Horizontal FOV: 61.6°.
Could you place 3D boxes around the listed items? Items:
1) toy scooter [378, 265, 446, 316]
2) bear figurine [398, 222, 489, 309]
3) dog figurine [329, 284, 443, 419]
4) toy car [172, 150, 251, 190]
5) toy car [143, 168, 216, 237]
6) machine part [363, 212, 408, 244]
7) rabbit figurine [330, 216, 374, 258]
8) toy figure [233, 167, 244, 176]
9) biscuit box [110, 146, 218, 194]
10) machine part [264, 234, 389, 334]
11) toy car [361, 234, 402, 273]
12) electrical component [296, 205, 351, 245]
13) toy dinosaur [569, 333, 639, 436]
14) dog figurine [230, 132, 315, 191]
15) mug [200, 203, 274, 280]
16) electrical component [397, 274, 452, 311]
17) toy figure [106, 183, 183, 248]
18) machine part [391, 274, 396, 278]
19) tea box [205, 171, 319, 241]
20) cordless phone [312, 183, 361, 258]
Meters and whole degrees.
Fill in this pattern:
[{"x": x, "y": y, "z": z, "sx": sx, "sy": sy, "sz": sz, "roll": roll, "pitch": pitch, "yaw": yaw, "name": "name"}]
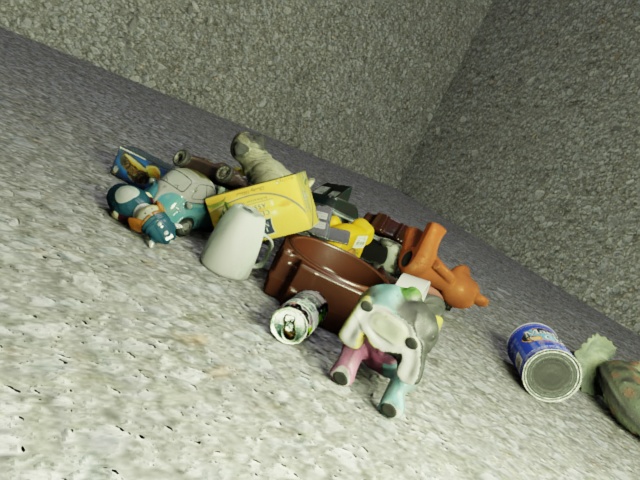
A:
[{"x": 0.155, "y": 0.101, "z": 1.075, "sx": 0.184, "sy": 0.075, "sz": 0.135, "roll": 17, "pitch": 12, "yaw": -21, "name": "toy scooter"}, {"x": 0.268, "y": 0.062, "z": 1.140, "sx": 0.196, "sy": 0.132, "sz": 0.120, "roll": 25, "pitch": -15, "yaw": -16, "name": "bear figurine"}, {"x": 0.107, "y": 0.115, "z": 0.716, "sx": 0.109, "sy": 0.191, "sz": 0.219, "roll": 24, "pitch": 27, "yaw": 17, "name": "dog figurine"}, {"x": -0.212, "y": -0.135, "z": 1.086, "sx": 0.202, "sy": 0.053, "sz": 0.089, "roll": 21, "pitch": -14, "yaw": 36, "name": "toy car"}, {"x": -0.233, "y": -0.072, "z": 0.936, "sx": 0.109, "sy": 0.103, "sz": 0.161, "roll": 33, "pitch": 16, "yaw": 23, "name": "toy car"}, {"x": 0.172, "y": 0.000, "z": 1.362, "sx": 0.179, "sy": 0.056, "sz": 0.179, "roll": 28, "pitch": -21, "yaw": 12, "name": "machine part"}, {"x": -0.002, "y": -0.003, "z": 1.114, "sx": 0.162, "sy": 0.121, "sz": 0.173, "roll": -9, "pitch": 37, "yaw": -42, "name": "rabbit figurine"}, {"x": -0.153, "y": -0.119, "z": 1.328, "sx": 0.180, "sy": 0.082, "sz": 0.089, "roll": 20, "pitch": 2, "yaw": -8, "name": "toy figure"}, {"x": -0.304, "y": -0.115, "z": 1.058, "sx": 0.203, "sy": 0.059, "sz": 0.063, "roll": 27, "pitch": 11, "yaw": 3, "name": "biscuit box"}, {"x": 0.016, "y": 0.070, "z": 0.895, "sx": 0.201, "sy": 0.087, "sz": 0.201, "roll": 25, "pitch": 14, "yaw": -5, "name": "machine part"}, {"x": 0.123, "y": 0.023, "z": 1.256, "sx": 0.056, "sy": 0.073, "sz": 0.202, "roll": 13, "pitch": 7, "yaw": -31, "name": "toy car"}, {"x": 0.000, "y": -0.023, "z": 1.009, "sx": 0.119, "sy": 0.075, "sz": 0.047, "roll": 16, "pitch": -31, "yaw": 1, "name": "electrical component"}, {"x": 0.616, "y": 0.314, "z": 1.053, "sx": 0.192, "sy": 0.131, "sz": 0.405, "roll": 14, "pitch": 17, "yaw": 1, "name": "toy dinosaur"}, {"x": -0.124, "y": -0.126, "z": 1.115, "sx": 0.190, "sy": 0.121, "sz": 0.172, "roll": 38, "pitch": 24, "yaw": -13, "name": "dog figurine"}, {"x": -0.120, "y": 0.002, "z": 0.848, "sx": 0.109, "sy": 0.107, "sz": 0.081, "roll": 17, "pitch": 17, "yaw": -29, "name": "mug"}, {"x": 0.254, "y": 0.103, "z": 1.289, "sx": 0.115, "sy": 0.058, "sz": 0.134, "roll": 24, "pitch": 13, "yaw": -20, "name": "electrical component"}, {"x": -0.275, "y": -0.040, "z": 0.825, "sx": 0.155, "sy": 0.064, "sz": 0.057, "roll": 31, "pitch": -4, "yaw": 36, "name": "toy figure"}, {"x": 0.189, "y": 0.111, "z": 1.177, "sx": 0.139, "sy": 0.039, "sz": 0.084, "roll": 21, "pitch": 9, "yaw": -16, "name": "machine part"}, {"x": -0.098, "y": -0.050, "z": 0.920, "sx": 0.170, "sy": 0.098, "sz": 0.068, "roll": -15, "pitch": 9, "yaw": 15, "name": "tea box"}, {"x": 0.038, "y": -0.033, "z": 1.245, "sx": 0.089, "sy": 0.184, "sz": 0.147, "roll": -31, "pitch": 24, "yaw": -23, "name": "cordless phone"}]
